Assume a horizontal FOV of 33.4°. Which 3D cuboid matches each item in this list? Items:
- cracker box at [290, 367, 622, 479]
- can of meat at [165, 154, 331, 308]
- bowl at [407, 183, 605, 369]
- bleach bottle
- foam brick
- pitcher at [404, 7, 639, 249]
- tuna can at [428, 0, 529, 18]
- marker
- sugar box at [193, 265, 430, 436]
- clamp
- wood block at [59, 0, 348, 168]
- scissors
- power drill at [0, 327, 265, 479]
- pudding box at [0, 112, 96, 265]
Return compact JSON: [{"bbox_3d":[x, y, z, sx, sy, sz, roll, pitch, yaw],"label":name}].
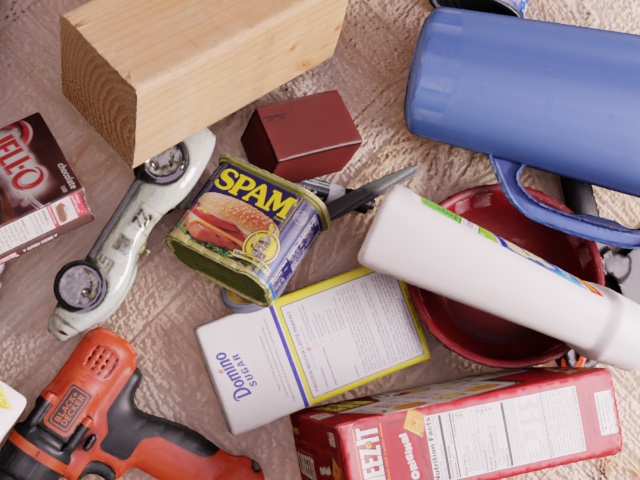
[{"bbox_3d":[0.099,0.150,0.829,0.213,0.164,0.072,-10,86,-13],"label":"cracker box"},{"bbox_3d":[-0.057,-0.007,0.829,0.102,0.057,0.084,26,68,22],"label":"can of meat"},{"bbox_3d":[0.150,0.036,0.889,0.162,0.055,0.162,0,67,0],"label":"bowl"},{"bbox_3d":[0.155,0.037,0.816,0.251,0.102,0.068,24,96,3],"label":"bleach bottle"},{"bbox_3d":[-0.016,-0.081,0.867,0.078,0.051,0.053,-15,71,-24],"label":"foam brick"},{"bbox_3d":[0.193,-0.102,0.861,0.243,0.145,0.149,14,50,11],"label":"pitcher"},{"bbox_3d":[0.135,-0.209,0.904,0.086,0.086,0.034,19,83,-11],"label":"tuna can"},{"bbox_3d":[-0.011,-0.045,0.893,0.121,0.020,0.020,15,83,-11],"label":"marker"},{"bbox_3d":[-0.007,0.084,0.872,0.176,0.048,0.093,-19,89,-10],"label":"sugar box"},{"bbox_3d":[0.244,0.013,0.936,0.164,0.036,0.210,29,81,-9],"label":"clamp"},{"bbox_3d":[-0.085,-0.154,0.809,0.205,0.090,0.091,-34,69,-29],"label":"wood block"},{"bbox_3d":[-0.006,0.001,0.860,0.201,0.016,0.096,-14,58,0],"label":"scissors"},{"bbox_3d":[-0.152,0.188,0.825,0.187,0.057,0.184,35,79,-8],"label":"power drill"},{"bbox_3d":[-0.231,-0.039,0.804,0.090,0.039,0.114,-28,50,-13],"label":"pudding box"}]
